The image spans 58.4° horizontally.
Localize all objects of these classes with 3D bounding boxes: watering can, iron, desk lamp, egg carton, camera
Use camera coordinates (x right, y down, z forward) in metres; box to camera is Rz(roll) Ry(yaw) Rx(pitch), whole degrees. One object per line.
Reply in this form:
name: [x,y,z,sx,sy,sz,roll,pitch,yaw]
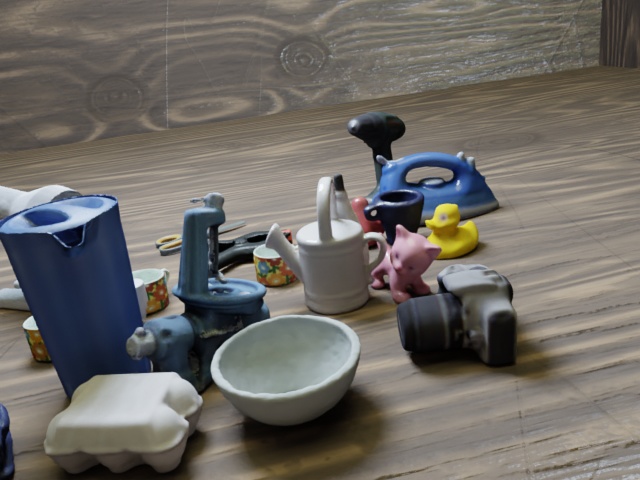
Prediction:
watering can: [0.008,0.004,0.849,0.173,0.194,0.100,-11,22,-9]
iron: [0.233,-0.116,1.158,0.258,0.141,0.118,-8,21,-1]
desk lamp: [-0.488,0.008,0.973,0.202,0.214,0.118,1,23,20]
egg carton: [-0.204,0.193,0.606,0.150,0.069,0.107,-5,21,7]
camera: [0.165,0.085,0.720,0.137,0.101,0.143,-7,21,0]

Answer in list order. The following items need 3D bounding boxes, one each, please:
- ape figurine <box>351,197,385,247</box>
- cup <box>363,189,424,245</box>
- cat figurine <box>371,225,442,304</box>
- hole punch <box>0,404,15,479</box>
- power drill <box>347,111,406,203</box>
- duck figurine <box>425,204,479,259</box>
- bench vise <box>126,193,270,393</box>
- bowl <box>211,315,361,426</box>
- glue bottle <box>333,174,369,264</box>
ape figurine: [0.080,-0.037,1.073,0.077,0.092,0.076,4,24,27]
cup: [0.135,-0.033,1.041,0.118,0.095,0.091,-16,23,-21]
cat figurine: [0.124,0.026,0.860,0.067,0.118,0.127,-18,24,-25]
hole punch: [-0.382,0.206,0.600,0.101,0.091,0.108,-18,24,-27]
power drill: [0.132,-0.188,1.282,0.075,0.209,0.230,5,24,28]
duck figurine: [0.226,-0.022,0.994,0.105,0.086,0.077,-15,22,-18]
bench vise: [-0.143,0.064,0.709,0.121,0.220,0.208,0,22,18]
bowl: [-0.033,0.155,0.642,0.167,0.075,0.167,-6,21,3]
glue bottle: [0.037,-0.026,0.946,0.078,0.173,0.037,-1,22,16]
